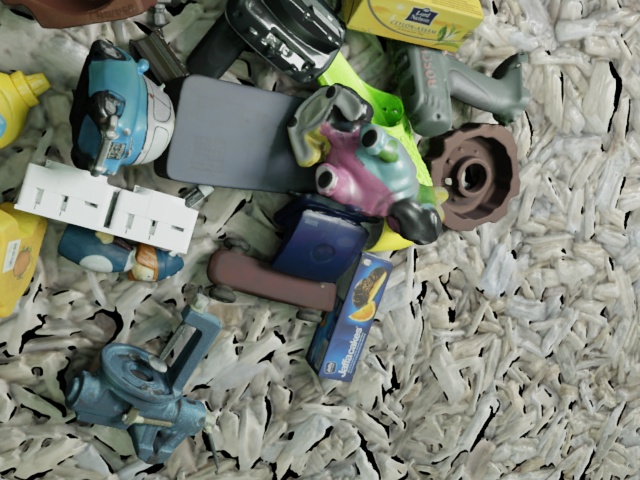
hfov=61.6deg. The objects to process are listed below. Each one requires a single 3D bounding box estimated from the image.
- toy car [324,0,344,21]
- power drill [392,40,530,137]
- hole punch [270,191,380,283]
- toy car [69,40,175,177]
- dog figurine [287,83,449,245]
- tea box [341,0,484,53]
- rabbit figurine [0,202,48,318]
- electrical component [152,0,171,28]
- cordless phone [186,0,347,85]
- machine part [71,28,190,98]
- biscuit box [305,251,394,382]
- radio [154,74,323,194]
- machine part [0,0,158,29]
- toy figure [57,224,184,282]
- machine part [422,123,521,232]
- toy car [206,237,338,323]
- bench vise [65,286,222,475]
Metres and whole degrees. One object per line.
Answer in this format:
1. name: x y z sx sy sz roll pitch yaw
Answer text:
1. toy car: -0.045 -0.340 0.691 0.201 0.073 0.056 26 126 -24
2. power drill: 0.201 -0.255 0.778 0.207 0.086 0.232 8 73 -27
3. hole punch: -0.002 -0.002 0.746 0.142 0.116 0.092 18 61 -23
4. toy car: -0.211 -0.136 0.587 0.103 0.162 0.109 10 128 -34
5. dog figurine: 0.076 -0.084 0.692 0.108 0.192 0.219 -43 140 17
6. tea box: 0.114 -0.310 0.684 0.169 0.068 0.098 5 66 -24
7. rabbit figurine: -0.429 0.016 0.621 0.173 0.122 0.162 17 105 -10
8. electrical component: -0.217 -0.312 0.661 0.063 0.021 0.093 -8 105 -19
9. cordless phone: -0.072 -0.239 0.678 0.146 0.089 0.184 34 126 -30
10. machine part: -0.237 -0.197 0.671 0.139 0.039 0.084 -36 117 -12
11. biscuit box: 0.045 0.116 0.836 0.063 0.059 0.202 18 95 -24
12. radio: -0.091 -0.132 0.705 0.229 0.073 0.131 3 101 -32
13. machine part: -0.259 -0.329 0.539 0.202 0.087 0.200 -2 136 15
14. toy figure: -0.256 0.022 0.701 0.154 0.064 0.058 20 77 -19
15. machine part: 0.239 -0.102 0.865 0.179 0.056 0.179 -5 105 -19
16. toy car: -0.068 0.062 0.785 0.202 0.053 0.089 17 75 -25
17. bench vise: -0.203 0.184 0.727 0.223 0.129 0.240 32 94 -26
